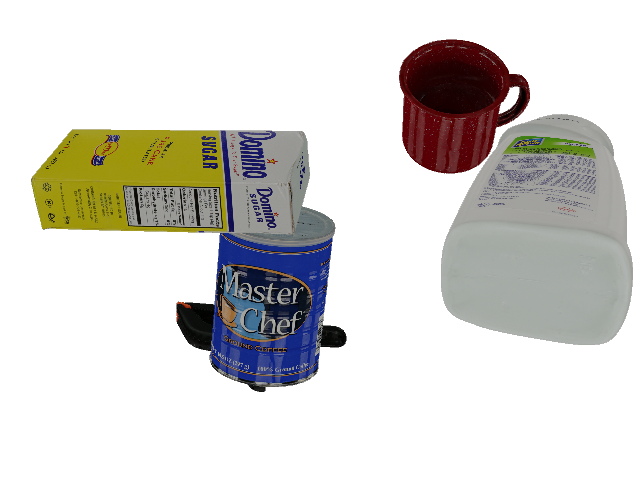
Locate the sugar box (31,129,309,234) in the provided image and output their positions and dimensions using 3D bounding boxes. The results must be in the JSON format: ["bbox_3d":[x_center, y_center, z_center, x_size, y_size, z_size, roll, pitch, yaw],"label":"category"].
[{"bbox_3d":[-0.099,-0.043,0.741,0.176,0.048,0.093,-1,28,7],"label":"sugar box"}]

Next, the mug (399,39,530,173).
[{"bbox_3d":[0.124,-0.115,0.925,0.117,0.093,0.081,-13,-36,-8],"label":"mug"}]

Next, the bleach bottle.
[{"bbox_3d":[0.147,-0.026,0.658,0.103,0.068,0.250,8,26,17],"label":"bleach bottle"}]

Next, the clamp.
[{"bbox_3d":[-0.097,0.116,1.259,0.210,0.036,0.164,14,23,27],"label":"clamp"}]

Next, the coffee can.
[{"bbox_3d":[-0.045,0.047,0.966,0.103,0.140,0.103,6,19,-2],"label":"coffee can"}]
